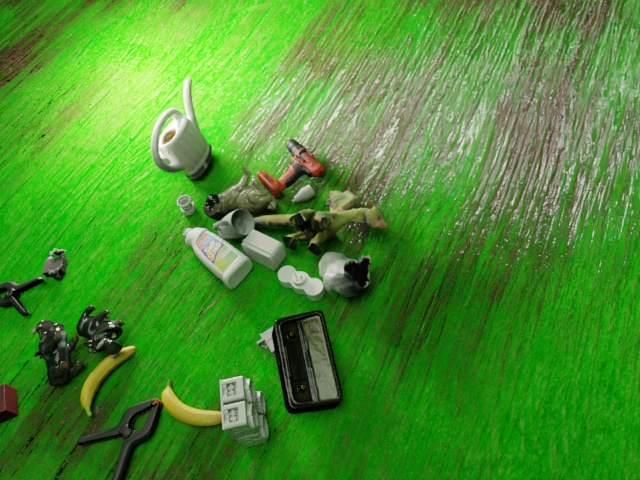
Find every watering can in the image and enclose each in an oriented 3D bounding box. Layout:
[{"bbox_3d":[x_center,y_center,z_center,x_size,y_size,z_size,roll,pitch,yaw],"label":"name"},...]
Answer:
[{"bbox_3d":[-0.436,-0.351,1.694,0.104,0.355,0.220,-4,-36,30],"label":"watering can"}]

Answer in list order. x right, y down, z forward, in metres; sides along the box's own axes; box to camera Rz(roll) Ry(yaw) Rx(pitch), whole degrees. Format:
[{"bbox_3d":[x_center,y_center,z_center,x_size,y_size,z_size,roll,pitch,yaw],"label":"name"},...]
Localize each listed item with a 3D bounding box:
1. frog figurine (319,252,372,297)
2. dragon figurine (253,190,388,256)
[{"bbox_3d":[0.054,0.092,1.390,0.158,0.121,0.140,-7,25,46],"label":"frog figurine"},{"bbox_3d":[0.005,-0.075,1.491,0.412,0.120,0.247,14,36,36],"label":"dragon figurine"}]
